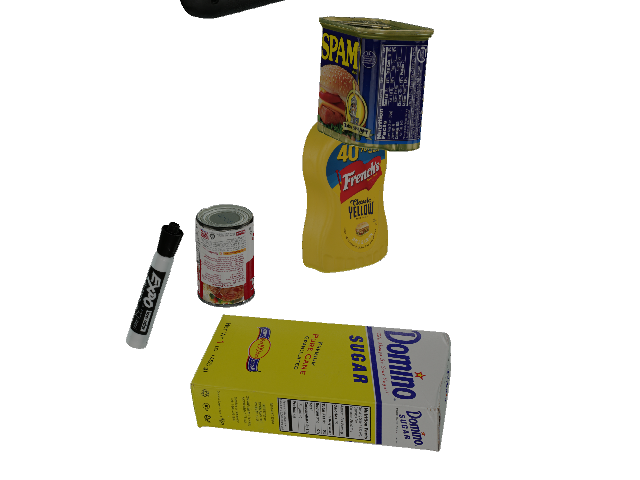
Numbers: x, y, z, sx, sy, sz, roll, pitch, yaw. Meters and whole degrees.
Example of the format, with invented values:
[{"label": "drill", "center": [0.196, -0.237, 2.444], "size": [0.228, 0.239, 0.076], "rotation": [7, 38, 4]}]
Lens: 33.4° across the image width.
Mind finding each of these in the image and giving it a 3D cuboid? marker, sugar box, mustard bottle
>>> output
[{"label": "marker", "center": [-0.142, 0.039, 0.915], "size": [0.020, 0.121, 0.020], "rotation": [18, 23, -8]}, {"label": "sugar box", "center": [0.004, 0.100, 0.772], "size": [0.176, 0.048, 0.093], "rotation": [1, 31, 11]}, {"label": "mustard bottle", "center": [0.026, -0.068, 1.080], "size": [0.096, 0.192, 0.058], "rotation": [-12, 20, -36]}]

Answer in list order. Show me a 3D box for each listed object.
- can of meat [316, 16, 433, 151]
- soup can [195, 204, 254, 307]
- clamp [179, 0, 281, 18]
[{"label": "can of meat", "center": [0.036, -0.114, 0.764], "size": [0.057, 0.084, 0.102], "rotation": [-3, 17, -21]}, {"label": "soup can", "center": [-0.111, 0.017, 1.238], "size": [0.068, 0.102, 0.068], "rotation": [1, 25, -1]}, {"label": "clamp", "center": [0.008, -0.141, 0.532], "size": [0.171, 0.039, 0.120], "rotation": [1, 41, 6]}]
